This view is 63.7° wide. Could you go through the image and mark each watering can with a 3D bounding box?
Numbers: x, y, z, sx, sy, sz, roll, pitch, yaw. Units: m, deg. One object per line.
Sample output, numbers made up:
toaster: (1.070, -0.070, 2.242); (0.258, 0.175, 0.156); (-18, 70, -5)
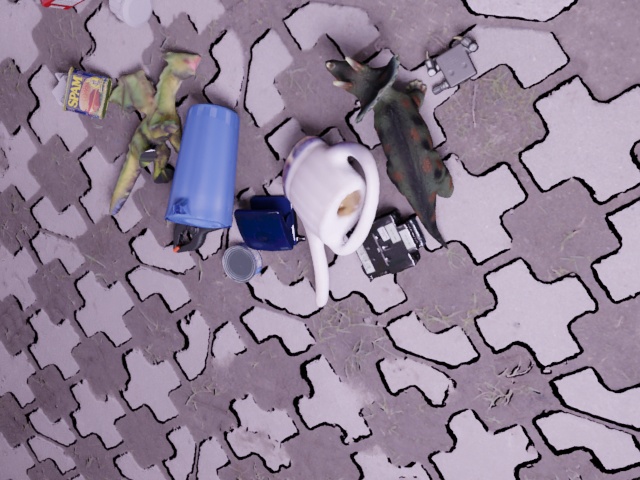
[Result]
watering can: (0.003, -0.050, 0.989); (0.228, 0.104, 0.340); (50, 133, 33)

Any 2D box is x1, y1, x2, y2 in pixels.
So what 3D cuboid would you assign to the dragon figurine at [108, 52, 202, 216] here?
dragon figurine: (-0.400, -0.259, 1.157); (0.405, 0.122, 0.246); (-36, 70, 23)
